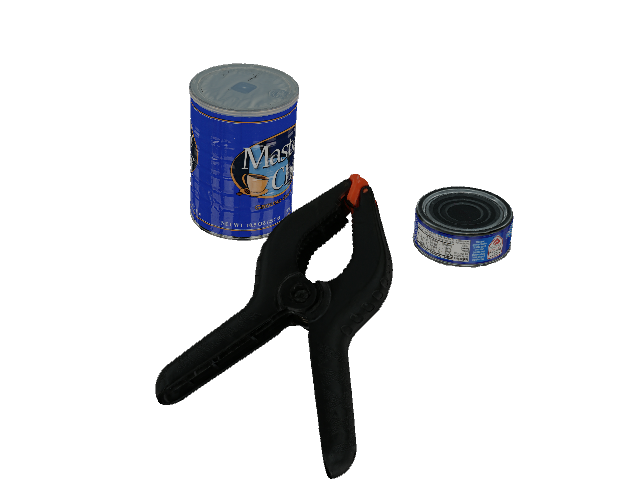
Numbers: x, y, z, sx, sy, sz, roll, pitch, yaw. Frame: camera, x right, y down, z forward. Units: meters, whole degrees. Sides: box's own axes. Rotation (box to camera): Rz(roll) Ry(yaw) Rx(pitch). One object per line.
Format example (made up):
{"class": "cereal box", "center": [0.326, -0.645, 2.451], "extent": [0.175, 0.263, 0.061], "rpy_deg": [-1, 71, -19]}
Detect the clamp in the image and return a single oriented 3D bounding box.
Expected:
{"class": "clamp", "center": [-0.002, 0.046, 0.600], "extent": [0.120, 0.171, 0.039], "rpy_deg": [30, -13, 16]}

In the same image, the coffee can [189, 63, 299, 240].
{"class": "coffee can", "center": [-0.075, -0.086, 1.031], "extent": [0.103, 0.140, 0.103], "rpy_deg": [3, 33, -2]}

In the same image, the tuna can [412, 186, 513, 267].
{"class": "tuna can", "center": [0.124, -0.013, 0.928], "extent": [0.086, 0.034, 0.086], "rpy_deg": [0, 31, 0]}
